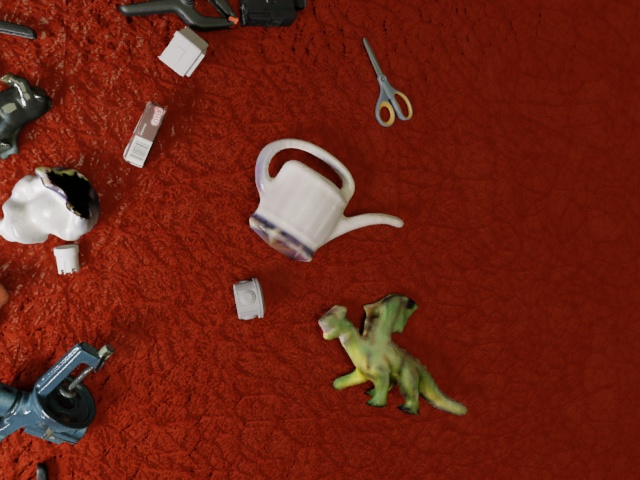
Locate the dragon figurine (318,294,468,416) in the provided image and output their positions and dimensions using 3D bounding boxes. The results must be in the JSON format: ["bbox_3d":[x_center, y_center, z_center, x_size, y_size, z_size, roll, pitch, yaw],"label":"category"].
[{"bbox_3d":[0.171,0.242,1.136,0.409,0.121,0.245,15,80,-22],"label":"dragon figurine"}]

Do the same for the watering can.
[{"bbox_3d":[0.003,-0.053,1.052,0.345,0.104,0.226,35,82,-19],"label":"watering can"}]

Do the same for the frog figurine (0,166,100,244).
[{"bbox_3d":[-0.471,-0.048,0.895,0.158,0.125,0.136,-35,118,23],"label":"frog figurine"}]
